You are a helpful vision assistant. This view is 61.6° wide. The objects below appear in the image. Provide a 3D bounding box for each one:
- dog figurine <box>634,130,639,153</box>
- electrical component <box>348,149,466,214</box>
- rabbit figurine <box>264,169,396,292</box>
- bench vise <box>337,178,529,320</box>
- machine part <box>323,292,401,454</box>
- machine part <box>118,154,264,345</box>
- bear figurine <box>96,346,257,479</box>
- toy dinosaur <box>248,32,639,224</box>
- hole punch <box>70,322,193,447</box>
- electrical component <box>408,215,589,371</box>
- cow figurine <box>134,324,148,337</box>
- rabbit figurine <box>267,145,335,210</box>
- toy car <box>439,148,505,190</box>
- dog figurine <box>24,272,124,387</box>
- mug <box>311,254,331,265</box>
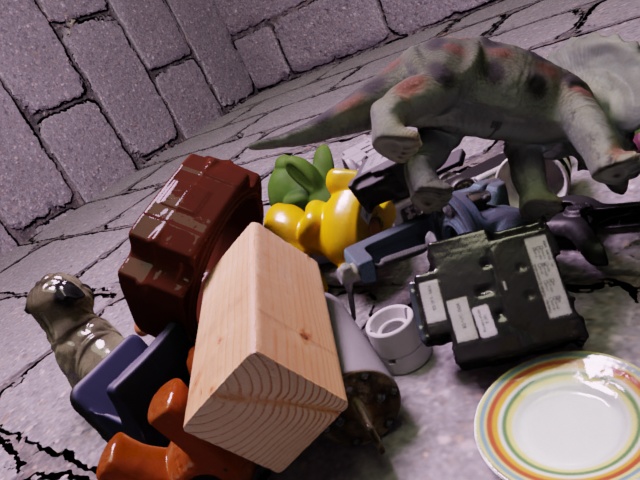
[{"bbox_3d":[0.383,-0.131,0.632,0.192,0.108,0.219,-6,32,38],"label":"dog figurine"},{"bbox_3d":[0.097,-0.081,0.599,0.119,0.047,0.075,-22,26,39],"label":"electrical component"},{"bbox_3d":[-0.001,-0.002,0.710,0.173,0.121,0.162,5,78,30],"label":"rabbit figurine"},{"bbox_3d":[0.125,-0.006,0.610,0.241,0.128,0.224,-20,28,-12],"label":"bench vise"},{"bbox_3d":[0.014,0.116,0.525,0.079,0.079,0.243,-28,23,-3],"label":"machine part"},{"bbox_3d":[-0.143,0.016,0.652,0.087,0.201,0.201,21,54,8],"label":"machine part"},{"bbox_3d":[-0.109,0.150,0.524,0.120,0.132,0.196,-44,23,21],"label":"bear figurine"},{"bbox_3d":[0.149,-0.126,0.500,0.405,0.131,0.192,11,56,-8],"label":"toy dinosaur"},{"bbox_3d":[-0.178,0.162,0.573,0.092,0.115,0.142,-27,17,35],"label":"hole punch"},{"bbox_3d":[0.149,0.050,0.474,0.134,0.058,0.115,-14,64,16],"label":"electrical component"},{"bbox_3d":[-0.168,0.080,0.798,0.127,0.085,0.195,-21,20,28],"label":"cow figurine"},{"bbox_3d":[-0.003,-0.082,0.920,0.121,0.158,0.170,-27,35,-29],"label":"rabbit figurine"},{"bbox_3d":[0.245,-0.092,0.762,0.202,0.056,0.073,-26,16,-2],"label":"toy car"},{"bbox_3d":[-0.274,0.130,0.661,0.172,0.190,0.121,-6,30,38],"label":"dog figurine"},{"bbox_3d":[0.021,-0.011,0.806,0.107,0.080,0.109,-5,28,19],"label":"mug"}]
